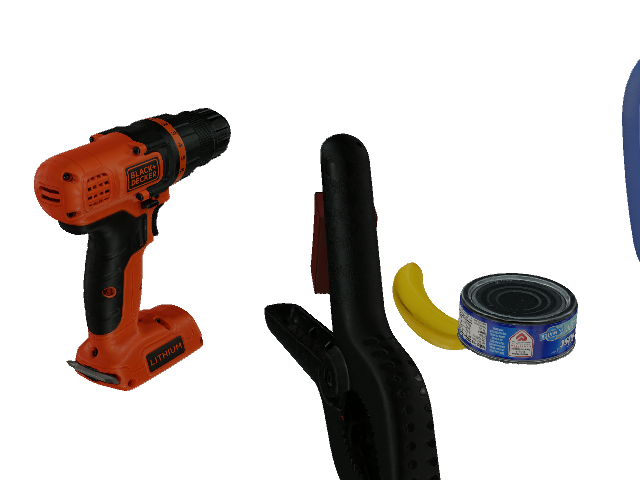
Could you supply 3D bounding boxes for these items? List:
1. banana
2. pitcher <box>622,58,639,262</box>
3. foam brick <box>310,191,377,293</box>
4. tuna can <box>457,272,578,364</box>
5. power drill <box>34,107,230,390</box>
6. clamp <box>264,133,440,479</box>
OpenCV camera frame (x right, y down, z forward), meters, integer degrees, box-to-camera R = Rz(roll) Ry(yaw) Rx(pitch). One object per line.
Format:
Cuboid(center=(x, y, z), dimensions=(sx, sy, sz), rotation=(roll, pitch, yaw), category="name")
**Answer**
Cuboid(center=(0.121, 0.076, 1.204), dimensions=(0.069, 0.037, 0.198), rotation=(4, 23, -26), category="banana")
Cuboid(center=(0.250, -0.020, 0.604), dimensions=(0.149, 0.243, 0.144), rotation=(-1, 22, 16), category="pitcher")
Cuboid(center=(0.020, 0.002, 0.956), dimensions=(0.053, 0.078, 0.051), rotation=(1, 25, -5), category="foam brick")
Cuboid(center=(0.143, 0.055, 0.776), dimensions=(0.086, 0.034, 0.086), rotation=(0, 23, 0), category="tuna can")
Cuboid(center=(-0.129, 0.002, 0.796), dimensions=(0.057, 0.188, 0.184), rotation=(14, 26, 32), category="power drill")
Cuboid(center=(0.021, 0.060, 0.555), dimensions=(0.036, 0.165, 0.210), rotation=(-5, 46, -20), category="clamp")
